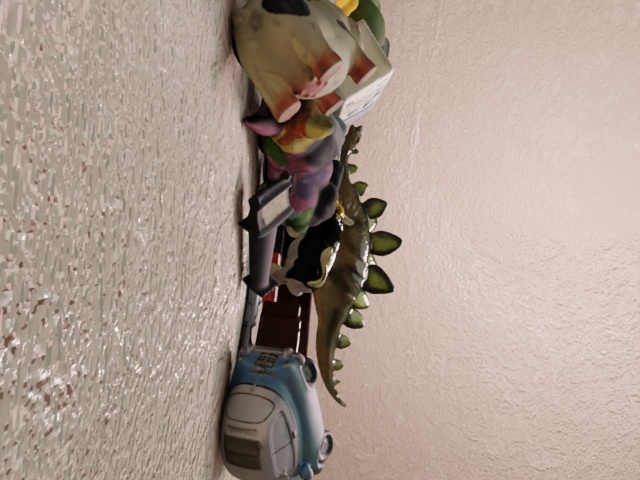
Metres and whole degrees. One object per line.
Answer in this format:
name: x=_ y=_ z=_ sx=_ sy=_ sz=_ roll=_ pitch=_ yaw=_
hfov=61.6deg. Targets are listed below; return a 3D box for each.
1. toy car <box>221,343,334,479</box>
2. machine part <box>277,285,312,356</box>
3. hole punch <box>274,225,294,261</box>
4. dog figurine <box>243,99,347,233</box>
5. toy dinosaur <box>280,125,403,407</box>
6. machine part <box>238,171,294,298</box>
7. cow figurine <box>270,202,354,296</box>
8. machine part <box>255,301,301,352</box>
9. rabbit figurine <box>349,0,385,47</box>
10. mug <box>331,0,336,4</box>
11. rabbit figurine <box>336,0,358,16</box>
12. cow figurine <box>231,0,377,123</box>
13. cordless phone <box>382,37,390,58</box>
toy car: x=-0.053 y=0.195 z=0.556 sx=0.103 sy=0.109 sz=0.161 roll=-43 pitch=133 yaw=-60
machine part: x=-0.062 y=0.183 z=1.030 sx=0.201 sy=0.087 sz=0.200 roll=-82 pitch=177 yaw=-70
hole punch: x=-0.055 y=-0.008 z=0.976 sx=0.116 sy=0.092 sz=0.142 roll=42 pitch=-45 yaw=52
dog figurine: x=-0.028 y=-0.098 z=0.620 sx=0.219 sy=0.109 sz=0.191 roll=-52 pitch=150 yaw=-83
toy dinosaur: x=0.030 y=0.046 z=0.892 sx=0.105 sy=0.198 sz=0.471 roll=-160 pitch=-99 yaw=-66
machine part: x=-0.059 y=-0.001 z=0.582 sx=0.084 sy=0.039 sz=0.138 roll=-56 pitch=160 yaw=-52
cow figurine: x=-0.003 y=-0.004 z=0.758 sx=0.098 sy=0.068 sz=0.167 roll=-14 pitch=-133 yaw=55
machine part: x=-0.066 y=0.166 z=0.710 sx=0.179 sy=0.056 sz=0.179 roll=-169 pitch=-91 yaw=-85
rabbit figurine: x=0.068 y=-0.389 z=0.863 sx=0.121 sy=0.159 sz=0.170 roll=-22 pitch=-120 yaw=40
mug: x=-0.032 y=-0.258 z=0.596 sx=0.109 sy=0.081 sz=0.107 roll=-48 pitch=179 yaw=2
rabbit figurine: x=-0.003 y=-0.322 z=0.781 sx=0.173 sy=0.122 sz=0.162 roll=115 pitch=-15 yaw=-65
cow figurine: x=-0.014 y=-0.180 z=0.483 sx=0.127 sy=0.085 sz=0.195 roll=53 pitch=28 yaw=-1
cordless phone: x=0.028 y=-0.305 z=0.963 sx=0.089 sy=0.184 sz=0.146 roll=-102 pitch=-164 yaw=-72
